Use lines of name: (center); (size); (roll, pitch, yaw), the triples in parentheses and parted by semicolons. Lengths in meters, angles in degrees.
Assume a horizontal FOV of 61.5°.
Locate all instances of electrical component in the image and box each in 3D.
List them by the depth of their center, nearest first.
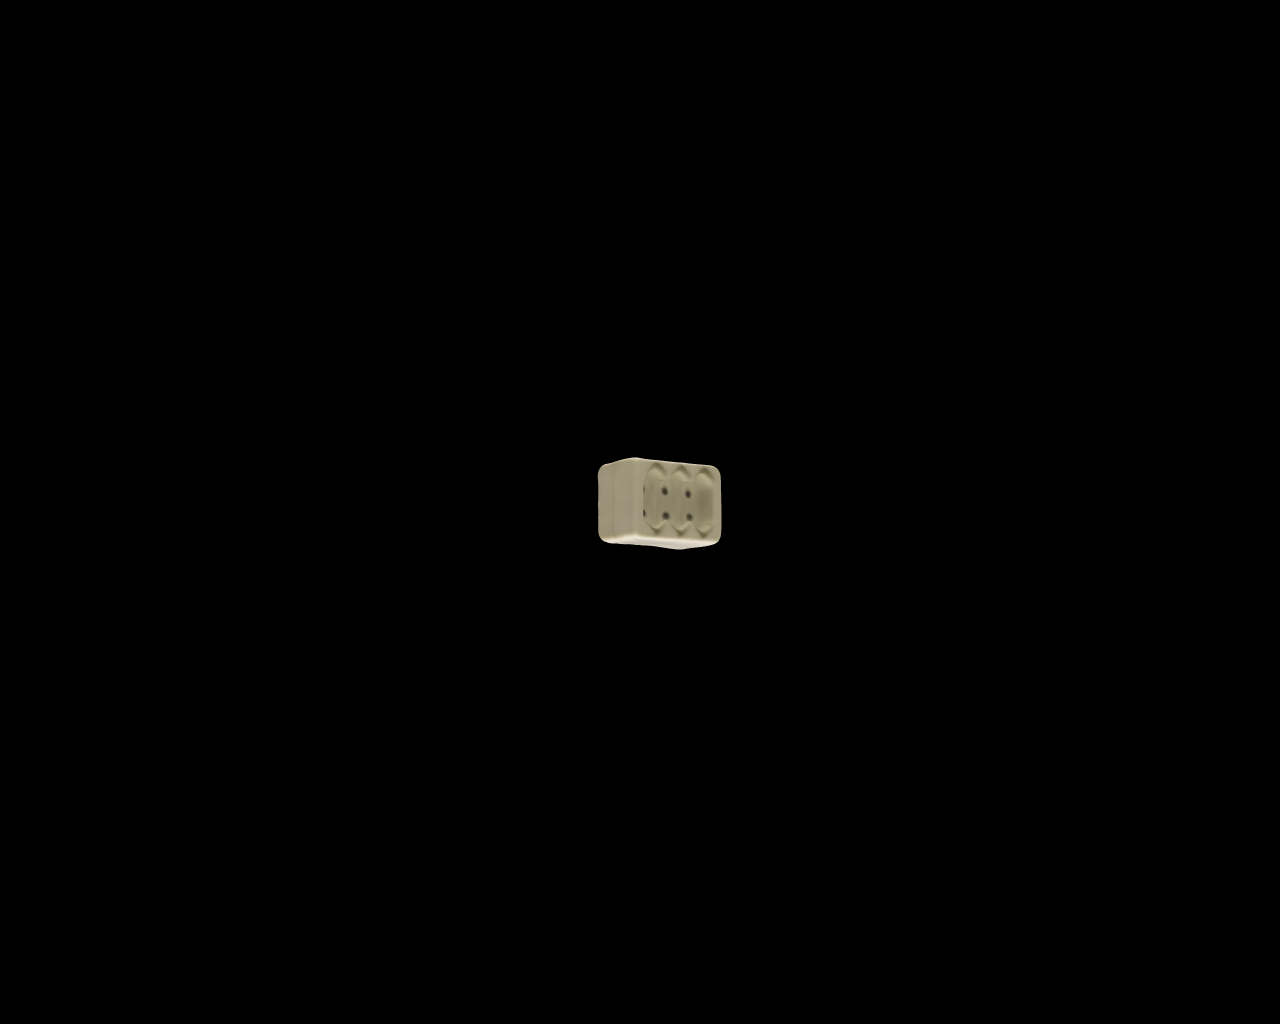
electrical component: (0.001, -0.003, 0.650); (0.066, 0.047, 0.076); (5, -9, -36)
